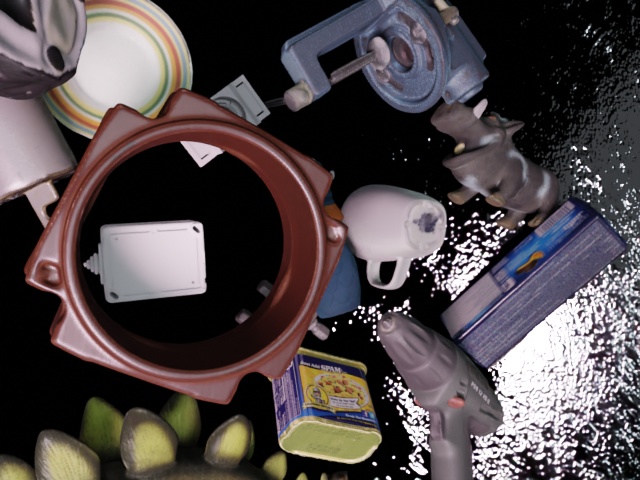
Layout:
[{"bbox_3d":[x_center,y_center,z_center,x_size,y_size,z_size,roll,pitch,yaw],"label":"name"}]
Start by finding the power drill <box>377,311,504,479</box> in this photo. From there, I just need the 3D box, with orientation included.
[{"bbox_3d":[0.116,0.201,0.537,0.231,0.086,0.207,36,46,-43],"label":"power drill"}]

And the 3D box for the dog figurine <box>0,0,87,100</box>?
[{"bbox_3d":[-0.276,-0.151,0.303,0.219,0.191,0.108,-1,77,10],"label":"dog figurine"}]

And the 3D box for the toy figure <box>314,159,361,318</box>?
[{"bbox_3d":[-0.001,-0.002,0.531,0.058,0.064,0.154,-15,89,12],"label":"toy figure"}]

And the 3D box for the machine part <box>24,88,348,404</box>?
[{"bbox_3d":[-0.094,0.006,0.409,0.201,0.087,0.201,28,84,-23],"label":"machine part"}]

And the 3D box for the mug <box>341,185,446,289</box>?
[{"bbox_3d":[0.073,-0.005,0.539,0.081,0.107,0.109,12,86,-22],"label":"mug"}]

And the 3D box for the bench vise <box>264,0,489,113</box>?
[{"bbox_3d":[0.050,-0.206,0.514,0.240,0.129,0.223,-36,104,-22],"label":"bench vise"}]

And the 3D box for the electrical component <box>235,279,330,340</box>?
[{"bbox_3d":[-0.035,0.084,0.542,0.094,0.021,0.063,39,78,-21],"label":"electrical component"}]

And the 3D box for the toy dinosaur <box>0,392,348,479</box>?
[{"bbox_3d":[-0.167,0.234,0.455,0.471,0.105,0.198,2,85,-33],"label":"toy dinosaur"}]

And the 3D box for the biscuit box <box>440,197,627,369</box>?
[{"bbox_3d":[0.230,0.048,0.590,0.062,0.059,0.202,39,106,-20],"label":"biscuit box"}]

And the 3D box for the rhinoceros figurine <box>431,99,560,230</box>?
[{"bbox_3d":[0.202,-0.086,0.608,0.190,0.073,0.112,32,81,-22],"label":"rhinoceros figurine"}]

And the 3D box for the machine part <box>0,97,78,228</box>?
[{"bbox_3d":[-0.258,-0.115,0.405,0.079,0.079,0.243,-29,105,-19],"label":"machine part"}]
